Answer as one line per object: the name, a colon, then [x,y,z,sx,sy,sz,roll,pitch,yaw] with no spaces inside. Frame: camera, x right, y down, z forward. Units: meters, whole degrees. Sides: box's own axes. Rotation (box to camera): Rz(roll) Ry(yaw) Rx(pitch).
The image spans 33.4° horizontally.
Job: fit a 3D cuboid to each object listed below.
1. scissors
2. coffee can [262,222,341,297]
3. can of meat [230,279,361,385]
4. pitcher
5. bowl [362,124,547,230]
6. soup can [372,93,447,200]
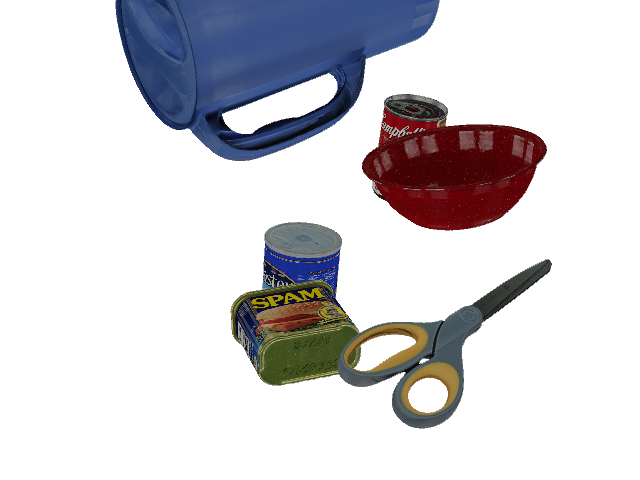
scissors: [0.110,0.074,0.765,0.201,0.016,0.096,-17,51,-22]
coffee can: [-0.028,0.059,1.432,0.103,0.140,0.103,4,24,-2]
can of meat: [-0.022,0.085,0.976,0.102,0.057,0.084,-9,28,-17]
pitcher: [-0.024,-0.173,0.840,0.242,0.149,0.145,-21,37,-26]
bowl: [0.120,-0.052,0.946,0.162,0.055,0.162,-8,23,3]
soup can: [0.094,-0.097,1.144,0.068,0.102,0.068,6,29,-3]
